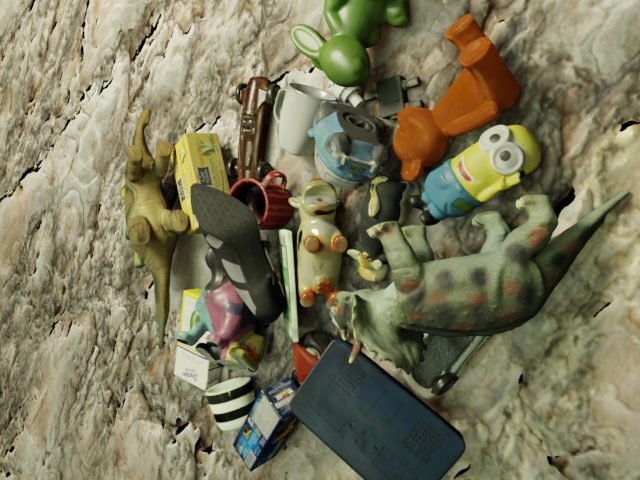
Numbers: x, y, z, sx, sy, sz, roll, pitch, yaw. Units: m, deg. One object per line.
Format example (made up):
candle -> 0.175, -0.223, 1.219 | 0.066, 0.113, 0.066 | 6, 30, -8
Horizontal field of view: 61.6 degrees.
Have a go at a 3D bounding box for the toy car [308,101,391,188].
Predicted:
toy car -> 0.040, -0.132, 0.806 | 0.162, 0.109, 0.102 | -100, 29, -47

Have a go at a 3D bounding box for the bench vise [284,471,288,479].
bench vise -> 0.030, 0.421, 0.776 | 0.224, 0.240, 0.129 | -10, 82, 18

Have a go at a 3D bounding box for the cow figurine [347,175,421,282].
cow figurine -> 0.088, -0.013, 0.798 | 0.068, 0.098, 0.167 | 19, 101, 26

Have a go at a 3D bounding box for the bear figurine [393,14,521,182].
bear figurine -> 0.163, -0.182, 0.730 | 0.196, 0.131, 0.120 | -31, 35, 26

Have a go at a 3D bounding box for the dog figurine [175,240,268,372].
dog figurine -> -0.149, 0.105, 0.964 | 0.109, 0.191, 0.219 | -2, 56, 37

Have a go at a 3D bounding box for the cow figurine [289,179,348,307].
cow figurine -> -0.002, -0.003, 0.858 | 0.127, 0.085, 0.194 | -121, 31, -66

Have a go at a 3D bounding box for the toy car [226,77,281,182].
toy car -> -0.122, -0.191, 0.963 | 0.089, 0.053, 0.202 | 14, 98, 30

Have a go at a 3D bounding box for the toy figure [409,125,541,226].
toy figure -> 0.208, -0.087, 0.727 | 0.082, 0.089, 0.180 | 52, 128, 2

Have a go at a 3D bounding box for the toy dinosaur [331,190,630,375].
toy dinosaur -> 0.190, 0.057, 0.674 | 0.405, 0.131, 0.192 | -10, 84, 16

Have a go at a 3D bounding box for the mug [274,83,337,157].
mug -> -0.037, -0.199, 0.888 | 0.110, 0.081, 0.107 | 28, 115, 25

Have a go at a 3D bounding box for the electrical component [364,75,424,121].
electrical component -> 0.112, -0.215, 0.821 | 0.094, 0.021, 0.063 | -7, 88, 33

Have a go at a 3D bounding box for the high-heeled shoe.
high-heeled shoe -> -0.139, 0.024, 0.896 | 0.249, 0.086, 0.145 | 52, 154, 20

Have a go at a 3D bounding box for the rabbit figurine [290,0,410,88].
rabbit figurine -> 0.035, -0.304, 0.790 | 0.159, 0.121, 0.170 | 2, 73, 34

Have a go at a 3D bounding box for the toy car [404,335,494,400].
toy car -> 0.191, 0.139, 0.759 | 0.074, 0.056, 0.201 | 44, 113, 32

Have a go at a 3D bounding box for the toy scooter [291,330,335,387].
toy scooter -> 0.019, 0.240, 0.866 | 0.184, 0.075, 0.135 | 32, 108, 24

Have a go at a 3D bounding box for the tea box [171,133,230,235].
tea box -> -0.220, -0.104, 1.003 | 0.098, 0.068, 0.169 | -28, 75, 55

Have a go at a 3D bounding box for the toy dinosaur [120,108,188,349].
toy dinosaur -> -0.325, -0.023, 1.042 | 0.198, 0.105, 0.471 | 158, 108, -64

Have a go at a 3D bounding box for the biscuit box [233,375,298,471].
biscuit box -> -0.087, 0.314, 0.910 | 0.059, 0.063, 0.202 | 49, 136, 25

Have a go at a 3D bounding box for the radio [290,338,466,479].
radio -> 0.077, 0.257, 0.762 | 0.230, 0.073, 0.131 | 37, 85, 17
